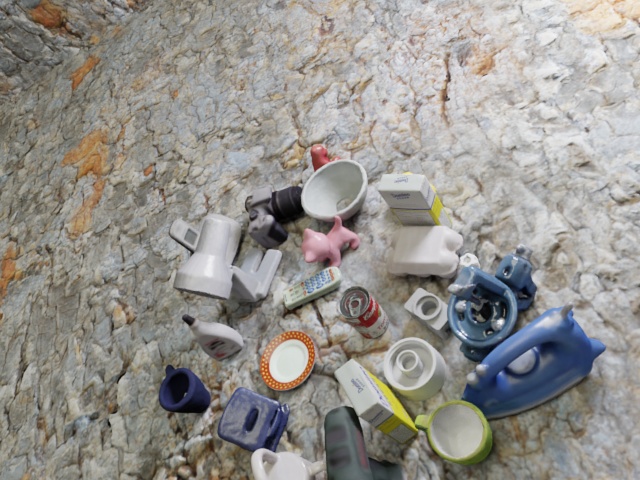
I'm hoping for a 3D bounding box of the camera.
[{"bbox_3d":[-0.105,-0.075,1.383,0.136,0.101,0.143,-19,50,19],"label":"camera"}]

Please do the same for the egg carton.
[{"bbox_3d":[0.208,0.025,1.143,0.149,0.070,0.107,-1,58,31],"label":"egg carton"}]

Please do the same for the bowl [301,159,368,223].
[{"bbox_3d":[0.044,-0.101,1.329,0.167,0.075,0.167,-16,51,21],"label":"bowl"}]

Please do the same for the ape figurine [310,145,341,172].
[{"bbox_3d":[0.008,-0.198,1.409,0.076,0.092,0.077,-46,47,-5],"label":"ape figurine"}]

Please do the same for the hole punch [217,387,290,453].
[{"bbox_3d":[-0.126,0.348,1.100,0.100,0.091,0.109,6,62,34],"label":"hole punch"}]

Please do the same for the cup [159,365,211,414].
[{"bbox_3d":[-0.282,0.320,1.211,0.092,0.095,0.117,-42,47,-2],"label":"cup"}]

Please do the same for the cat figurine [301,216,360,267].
[{"bbox_3d":[0.011,0.004,1.244,0.128,0.118,0.067,-49,47,-8],"label":"cat figurine"}]

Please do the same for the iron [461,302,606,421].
[{"bbox_3d":[0.312,0.195,0.910,0.258,0.142,0.118,-36,47,4],"label":"iron"}]

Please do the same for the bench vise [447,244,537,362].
[{"bbox_3d":[0.275,0.080,0.960,0.121,0.220,0.207,6,62,34],"label":"bench vise"}]

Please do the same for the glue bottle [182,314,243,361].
[{"bbox_3d":[-0.238,0.200,1.217,0.078,0.174,0.037,-33,47,7],"label":"glue bottle"}]

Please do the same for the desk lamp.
[{"bbox_3d":[-0.208,0.061,1.270,0.117,0.214,0.203,4,60,33],"label":"desk lamp"}]

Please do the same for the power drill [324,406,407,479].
[{"bbox_3d":[0.073,0.380,0.876,0.075,0.209,0.229,-27,48,12],"label":"power drill"}]

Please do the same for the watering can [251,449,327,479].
[{"bbox_3d":[-0.062,0.410,0.945,0.173,0.195,0.100,-46,47,-6],"label":"watering can"}]

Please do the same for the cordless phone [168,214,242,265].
[{"bbox_3d":[-0.280,-0.016,1.389,0.094,0.186,0.147,-6,56,28],"label":"cordless phone"}]

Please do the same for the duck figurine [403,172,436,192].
[{"bbox_3d":[0.190,-0.109,1.239,0.104,0.086,0.077,-17,51,21],"label":"duck figurine"}]
